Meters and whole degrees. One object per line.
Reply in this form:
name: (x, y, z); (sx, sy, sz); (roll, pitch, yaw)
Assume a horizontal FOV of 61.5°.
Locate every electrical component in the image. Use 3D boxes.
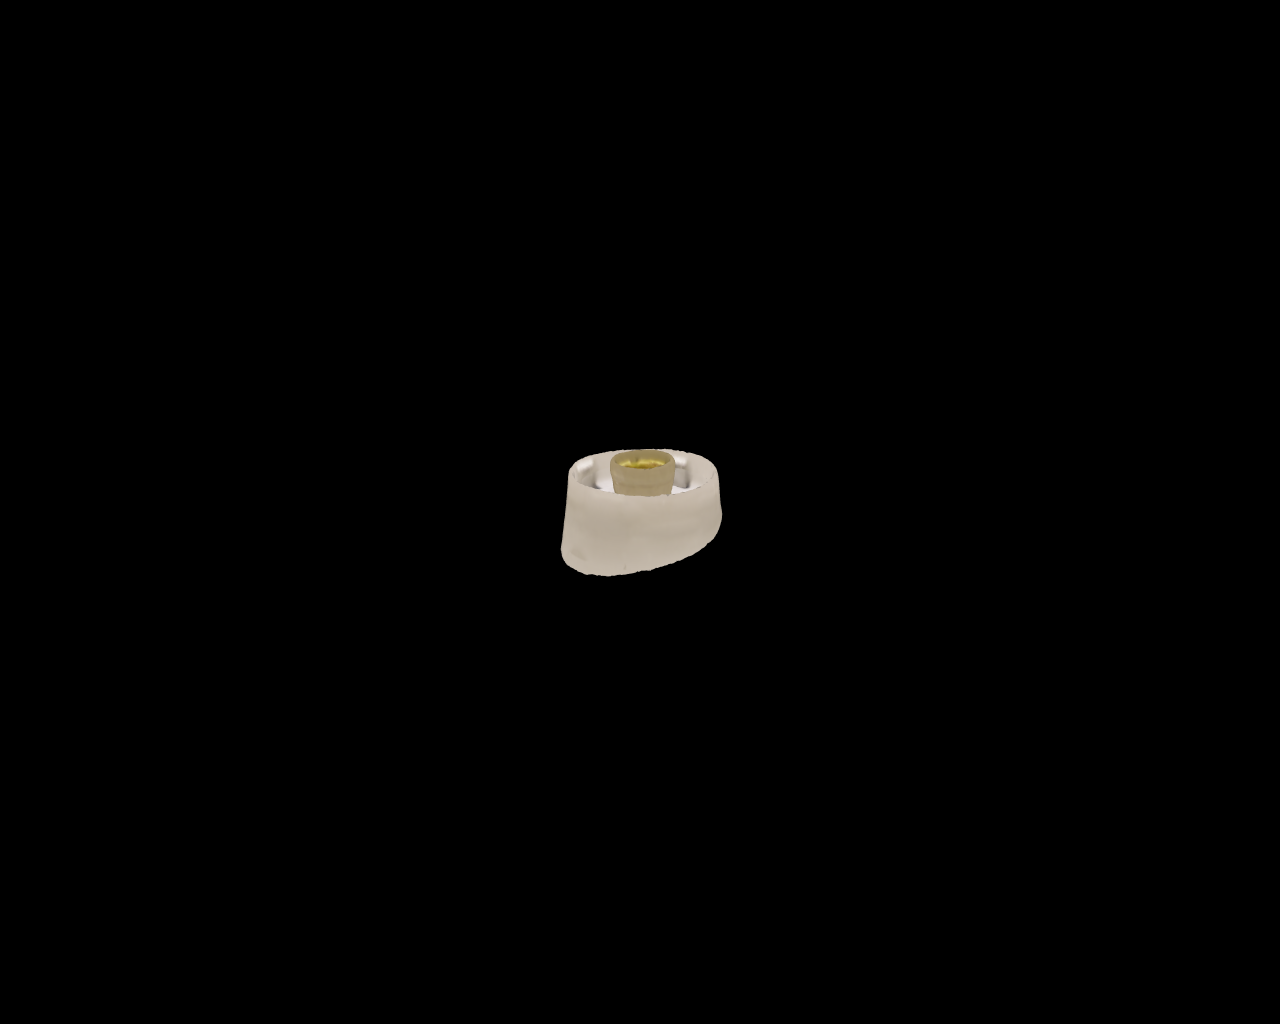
electrical component: (0.001, -0.003, 0.650); (0.099, 0.064, 0.099); (0, 21, 0)
